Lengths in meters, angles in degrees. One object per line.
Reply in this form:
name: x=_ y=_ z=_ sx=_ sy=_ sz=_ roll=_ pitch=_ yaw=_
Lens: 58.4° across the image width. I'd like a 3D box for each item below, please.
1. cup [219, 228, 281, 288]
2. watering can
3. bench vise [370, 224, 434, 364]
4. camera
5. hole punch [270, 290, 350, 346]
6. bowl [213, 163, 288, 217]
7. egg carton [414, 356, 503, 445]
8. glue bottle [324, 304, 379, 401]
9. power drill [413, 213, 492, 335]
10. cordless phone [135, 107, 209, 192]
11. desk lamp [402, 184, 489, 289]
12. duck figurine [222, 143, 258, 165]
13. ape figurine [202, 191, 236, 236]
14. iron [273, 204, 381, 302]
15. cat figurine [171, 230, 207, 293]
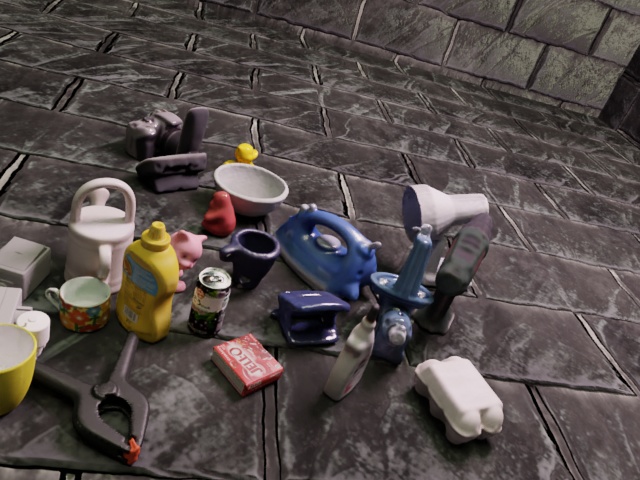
cup: x=-0.135 y=0.042 z=1.039 sx=0.118 sy=0.095 sz=0.091 roll=-11 pitch=42 yaw=-40
watering can: x=-0.353 y=-0.019 z=0.917 sx=0.101 sy=0.194 sz=0.172 roll=-17 pitch=46 yaw=-44
bench vise: x=0.158 y=0.094 z=0.998 sx=0.122 sy=0.220 sz=0.207 roll=9 pitch=32 yaw=-16
camera: x=-0.362 y=-0.240 z=1.354 sx=0.136 sy=0.101 sz=0.143 roll=32 pitch=33 yaw=21
hole punch: x=-0.017 y=0.118 z=0.988 sx=0.109 sy=0.091 sz=0.101 roll=1 pitch=35 yaw=-28
bowl: x=-0.159 y=-0.100 z=1.271 sx=0.167 sy=0.075 sz=0.167 roll=14 pitch=31 yaw=-8
egg carton: x=0.223 y=0.255 z=0.925 sx=0.107 sy=0.069 sz=0.150 roll=0 pitch=36 yaw=-29
glue bottle: x=0.057 y=0.165 z=0.874 sx=0.037 sy=0.173 sz=0.078 roll=30 pitch=33 yaw=18
power drill: x=0.259 y=0.069 z=1.105 sx=0.075 sy=0.208 sz=0.230 roll=27 pitch=32 yaw=13
cordless phone: x=-0.313 y=-0.205 z=1.243 sx=0.094 sy=0.185 sz=0.148 roll=38 pitch=36 yaw=29
desk lamp: x=0.257 y=-0.013 z=1.229 sx=0.204 sy=0.213 sz=0.117 roll=7 pitch=33 yaw=-19
duck figurine: x=-0.192 y=-0.192 z=1.388 sx=0.077 sy=0.086 sz=0.105 roll=38 pitch=35 yaw=28
ape figurine: x=-0.204 y=-0.059 z=1.164 sx=0.076 sy=0.092 sz=0.078 roll=35 pitch=34 yaw=24
iron: x=0.010 y=0.004 z=1.135 sx=0.257 sy=0.141 sz=0.119 roll=36 pitch=35 yaw=26
cat figurine: x=-0.257 y=0.025 z=0.976 sx=0.128 sy=0.118 sz=0.067 roll=3 pitch=34 yaw=-25
